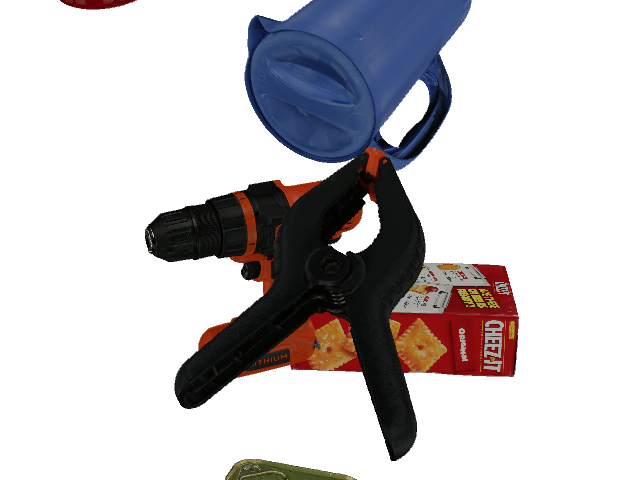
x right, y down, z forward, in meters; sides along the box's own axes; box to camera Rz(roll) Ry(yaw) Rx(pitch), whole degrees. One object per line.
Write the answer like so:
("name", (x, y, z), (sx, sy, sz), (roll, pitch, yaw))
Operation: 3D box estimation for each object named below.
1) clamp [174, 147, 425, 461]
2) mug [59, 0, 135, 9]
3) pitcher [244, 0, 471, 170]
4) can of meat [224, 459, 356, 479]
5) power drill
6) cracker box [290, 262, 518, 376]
("clamp", (0.015, 0.030, 0.540), (0.120, 0.171, 0.039), (22, -26, 15))
("mug", (-0.177, -0.223, 0.786), (0.117, 0.081, 0.093), (-3, 39, 3))
("pitcher", (0.054, -0.181, 0.997), (0.145, 0.149, 0.242), (13, 43, 30))
("can of meat", (-0.024, 0.222, 0.813), (0.102, 0.084, 0.057), (8, 14, 10))
("power drill", (-0.060, 0.035, 0.905), (0.184, 0.188, 0.057), (-10, 46, -22))
("cracker box", (0.083, 0.076, 1.073), (0.214, 0.072, 0.164), (2, 16, 5))
